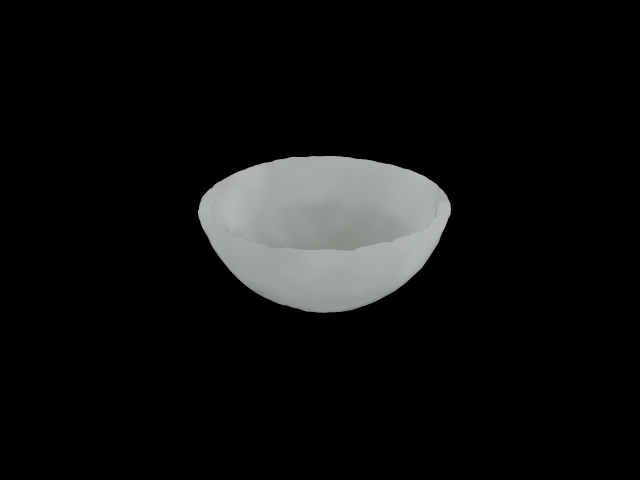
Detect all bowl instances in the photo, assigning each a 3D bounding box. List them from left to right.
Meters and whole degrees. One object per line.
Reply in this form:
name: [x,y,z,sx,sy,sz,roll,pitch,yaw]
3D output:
bowl: [0.004,0.001,0.400,0.167,0.075,0.167,0,27,0]
